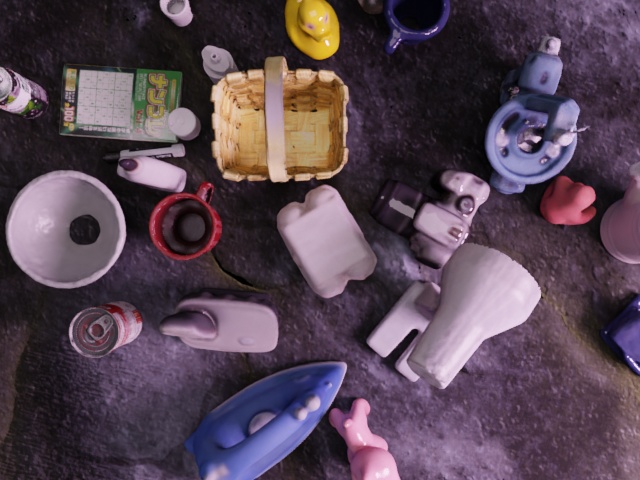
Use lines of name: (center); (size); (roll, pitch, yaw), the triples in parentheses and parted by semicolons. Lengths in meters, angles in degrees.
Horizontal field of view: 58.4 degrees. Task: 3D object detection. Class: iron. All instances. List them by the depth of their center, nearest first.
iron: (-0.068, 0.258, 0.794); (0.258, 0.141, 0.119); (-36, 89, 0)

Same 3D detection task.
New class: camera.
camera: (0.150, -0.046, 0.815); (0.137, 0.101, 0.143); (28, 90, 1)

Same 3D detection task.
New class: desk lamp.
desk lamp: (0.170, 0.108, 0.758); (0.118, 0.213, 0.203); (39, 90, 1)

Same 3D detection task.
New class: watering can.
watering can: (0.463, -0.021, 0.767); (0.173, 0.194, 0.101); (39, 90, 1)

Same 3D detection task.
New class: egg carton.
egg carton: (0.008, 0.003, 0.831); (0.107, 0.069, 0.150); (-32, 90, 0)

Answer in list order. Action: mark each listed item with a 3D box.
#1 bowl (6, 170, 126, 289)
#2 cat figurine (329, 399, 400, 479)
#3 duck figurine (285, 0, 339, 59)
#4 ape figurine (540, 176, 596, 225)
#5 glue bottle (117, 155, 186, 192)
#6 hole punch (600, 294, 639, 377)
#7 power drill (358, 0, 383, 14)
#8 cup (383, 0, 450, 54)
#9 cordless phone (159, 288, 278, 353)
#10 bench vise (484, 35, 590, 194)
bowl: (-0.354, -0.015, 0.830); (0.167, 0.074, 0.167); (0, 90, 0)
cat figurine: (0.064, 0.300, 0.805); (0.067, 0.117, 0.128); (-28, 89, 0)
duck figurine: (-0.012, -0.321, 0.825); (0.077, 0.086, 0.104); (-28, 89, 0)
ape figurine: (0.361, -0.057, 0.819); (0.076, 0.092, 0.078); (-21, 89, 0)
glue bottle: (-0.239, -0.094, 0.781); (0.078, 0.173, 0.037); (8, 90, 1)
hole punch: (0.480, 0.146, 0.817); (0.108, 0.091, 0.101); (45, 90, 1)
power drill: (0.082, -0.391, 0.764); (0.075, 0.208, 0.230); (-30, 89, 0)
cup: (0.125, -0.306, 0.820); (0.091, 0.095, 0.118); (33, 90, 1)
cordless phone: (-0.133, 0.118, 0.773); (0.147, 0.185, 0.094); (1, 89, 1)
bench vise: (0.280, -0.173, 0.756); (0.121, 0.219, 0.207); (-6, 89, 1)
